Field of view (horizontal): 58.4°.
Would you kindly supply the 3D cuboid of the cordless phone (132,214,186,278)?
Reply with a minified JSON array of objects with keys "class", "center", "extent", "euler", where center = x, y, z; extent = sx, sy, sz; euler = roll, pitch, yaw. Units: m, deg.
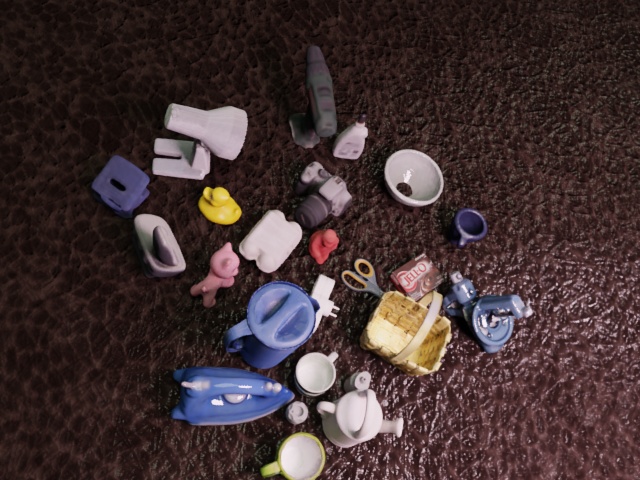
[{"class":"cordless phone","center":[-0.345,-0.007,1.220],"extent":[0.094,0.185,0.147],"euler":[-23,74,-25]}]

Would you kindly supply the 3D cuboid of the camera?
[{"class":"camera","center":[-0.009,-0.107,1.416],"extent":[0.143,0.100,0.137],"euler":[42,61,6]}]

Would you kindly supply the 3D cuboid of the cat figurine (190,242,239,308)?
[{"class":"cat figurine","center":[-0.223,0.073,1.257],"extent":[0.067,0.117,0.128],"euler":[36,61,2]}]

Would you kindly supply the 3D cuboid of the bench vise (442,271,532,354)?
[{"class":"bench vise","center":[0.383,0.160,1.339],"extent":[0.207,0.219,0.122],"euler":[37,61,3]}]

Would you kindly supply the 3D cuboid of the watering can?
[{"class":"watering can","center":[0.083,0.360,1.169],"extent":[0.173,0.194,0.101],"euler":[-1,66,-17]}]

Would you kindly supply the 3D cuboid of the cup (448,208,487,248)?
[{"class":"cup","center":[0.369,-0.015,1.489],"extent":[0.091,0.095,0.118],"euler":[31,61,-1]}]

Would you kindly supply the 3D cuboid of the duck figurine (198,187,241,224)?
[{"class":"duck figurine","center":[-0.233,-0.088,1.348],"extent":[0.104,0.086,0.077],"euler":[28,61,-2]}]

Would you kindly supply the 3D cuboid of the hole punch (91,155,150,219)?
[{"class":"hole punch","center":[-0.449,-0.120,1.295],"extent":[0.108,0.091,0.101],"euler":[34,61,1]}]

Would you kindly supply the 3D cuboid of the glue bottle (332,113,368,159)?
[{"class":"glue bottle","center":[0.089,-0.271,1.481],"extent":[0.078,0.173,0.037],"euler":[6,64,-13]}]

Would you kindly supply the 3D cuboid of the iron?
[{"class":"iron","center":[-0.164,0.303,1.152],"extent":[0.259,0.141,0.118],"euler":[3,65,-15]}]

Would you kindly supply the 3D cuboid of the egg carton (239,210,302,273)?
[{"class":"egg carton","center":[-0.114,0.003,1.350],"extent":[0.107,0.069,0.150],"euler":[35,61,2]}]

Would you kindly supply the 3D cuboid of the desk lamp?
[{"class":"desk lamp","center":[-0.282,-0.232,1.329],"extent":[0.203,0.213,0.118],"euler":[3,65,-15]}]

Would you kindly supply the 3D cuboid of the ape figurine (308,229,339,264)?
[{"class":"ape figurine","center":[0.013,0.005,1.374],"extent":[0.078,0.092,0.076],"euler":[-13,70,-21]}]

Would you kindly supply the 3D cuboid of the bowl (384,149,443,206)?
[{"class":"bowl","center":[0.239,-0.154,1.527],"extent":[0.168,0.074,0.167],"euler":[7,64,-14]}]

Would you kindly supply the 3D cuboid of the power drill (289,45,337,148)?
[{"class":"power drill","center":[-0.019,-0.344,1.464],"extent":[0.076,0.208,0.229],"euler":[-7,68,-19]}]
